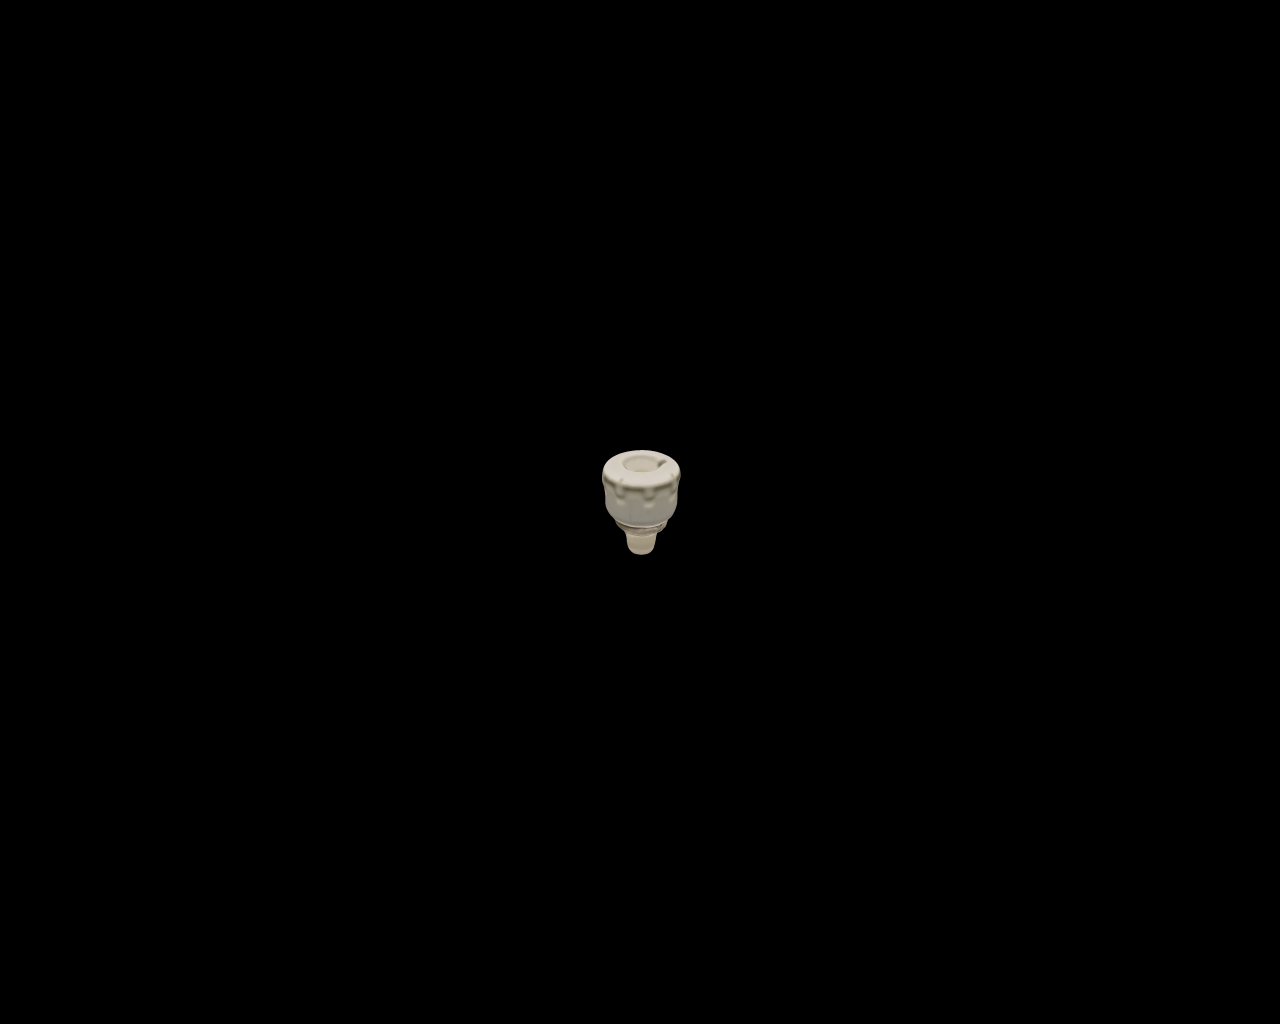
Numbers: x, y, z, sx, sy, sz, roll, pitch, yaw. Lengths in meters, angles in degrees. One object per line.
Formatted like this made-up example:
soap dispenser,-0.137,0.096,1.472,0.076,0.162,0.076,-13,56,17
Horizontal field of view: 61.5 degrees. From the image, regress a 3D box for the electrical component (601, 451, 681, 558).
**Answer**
electrical component,0.001,-0.003,0.650,0.048,0.062,0.048,0,28,0
